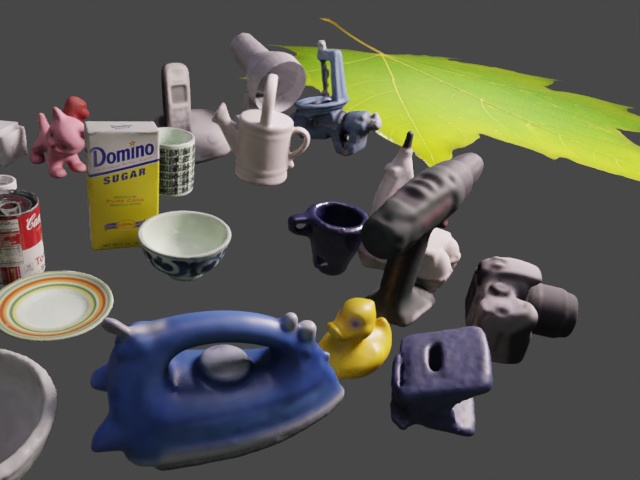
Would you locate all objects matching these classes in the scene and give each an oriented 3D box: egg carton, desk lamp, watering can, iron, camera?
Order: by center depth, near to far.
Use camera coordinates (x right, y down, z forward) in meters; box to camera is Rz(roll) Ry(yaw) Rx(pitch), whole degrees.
[{"bbox_3d":[-0.086,0.120,0.555,0.259,0.141,0.118,-3,33,-22],"label":"iron"},{"bbox_3d":[0.270,0.088,0.759,0.136,0.101,0.143,13,30,4],"label":"camera"},{"bbox_3d":[0.133,0.017,0.868,0.150,0.069,0.107,21,32,18],"label":"egg carton"},{"bbox_3d":[-0.107,-0.206,1.048,0.173,0.194,0.100,-3,33,-21],"label":"watering can"},{"bbox_3d":[-0.133,-0.306,1.189,0.118,0.213,0.202,-17,39,-38],"label":"desk lamp"}]

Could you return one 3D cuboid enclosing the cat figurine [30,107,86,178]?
[{"bbox_3d":[-0.439,-0.174,0.968,0.127,0.118,0.067,29,35,29],"label":"cat figurine"}]

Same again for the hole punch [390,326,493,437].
[{"bbox_3d":[0.130,0.147,0.626,0.101,0.091,0.108,11,30,2],"label":"hole punch"}]

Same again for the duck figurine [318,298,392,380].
[{"bbox_3d":[0.044,0.106,0.674,0.105,0.086,0.077,-15,38,-36],"label":"duck figurine"}]

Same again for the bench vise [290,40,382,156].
[{"bbox_3d":[0.042,-0.308,1.240,0.207,0.220,0.121,14,30,6],"label":"bench vise"}]

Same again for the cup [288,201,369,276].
[{"bbox_3d":[0.008,0.003,0.828,0.118,0.095,0.091,0,32,-17],"label":"cup"}]

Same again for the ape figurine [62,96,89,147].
[{"bbox_3d":[-0.454,-0.222,1.071,0.076,0.092,0.077,-5,33,-24],"label":"ape figurine"}]

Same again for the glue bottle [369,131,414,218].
[{"bbox_3d":[0.132,-0.102,0.966,0.078,0.173,0.037,-15,38,-35],"label":"glue bottle"}]

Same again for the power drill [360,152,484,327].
[{"bbox_3d":[0.129,0.001,0.756,0.075,0.208,0.230,28,35,29],"label":"power drill"}]

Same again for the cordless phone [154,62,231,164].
[{"bbox_3d":[-0.237,-0.239,1.072,0.093,0.185,0.148,29,35,30],"label":"cordless phone"}]

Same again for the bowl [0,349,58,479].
[{"bbox_3d":[-0.305,0.170,0.471,0.167,0.075,0.167,8,30,-4],"label":"bowl"}]
